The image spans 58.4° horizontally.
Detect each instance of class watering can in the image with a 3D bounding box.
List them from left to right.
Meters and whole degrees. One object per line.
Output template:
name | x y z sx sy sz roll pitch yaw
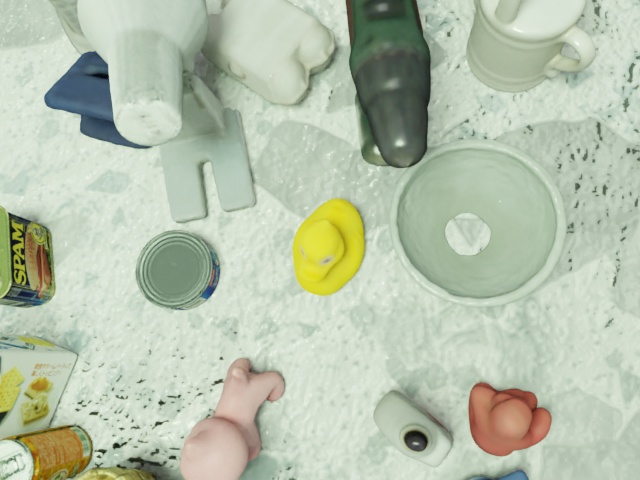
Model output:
watering can | 0.196 -0.236 0.556 0.172 0.194 0.101 26 83 12

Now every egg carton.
egg carton | -0.062 -0.222 0.649 0.150 0.069 0.107 34 84 13

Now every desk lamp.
desk lamp | -0.146 -0.145 0.569 0.118 0.214 0.203 -14 77 4

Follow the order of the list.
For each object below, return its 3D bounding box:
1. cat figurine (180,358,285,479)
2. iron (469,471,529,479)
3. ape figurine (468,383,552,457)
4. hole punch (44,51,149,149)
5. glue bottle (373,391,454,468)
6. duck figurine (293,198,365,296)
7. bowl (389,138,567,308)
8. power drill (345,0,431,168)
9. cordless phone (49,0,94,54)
cat figurine | -0.090 0.179 0.544 0.067 0.118 0.128 16 81 11
iron | 0.094 0.308 0.481 0.258 0.141 0.118 -31 76 0
ape figurine | 0.172 0.164 0.527 0.077 0.092 0.076 42 86 13
hole punch | -0.239 -0.170 0.649 0.108 0.091 0.101 13 80 10
glue bottle | 0.082 0.167 0.496 0.078 0.173 0.037 32 84 13
duck figurine | 0.005 0.002 0.585 0.077 0.086 0.105 19 81 11
bowl | 0.153 -0.012 0.576 0.167 0.075 0.167 -1 78 7
power drill | 0.067 -0.148 0.546 0.075 0.208 0.229 -8 77 6
cordless phone | -0.238 -0.285 0.625 0.147 0.185 0.094 -14 77 4
